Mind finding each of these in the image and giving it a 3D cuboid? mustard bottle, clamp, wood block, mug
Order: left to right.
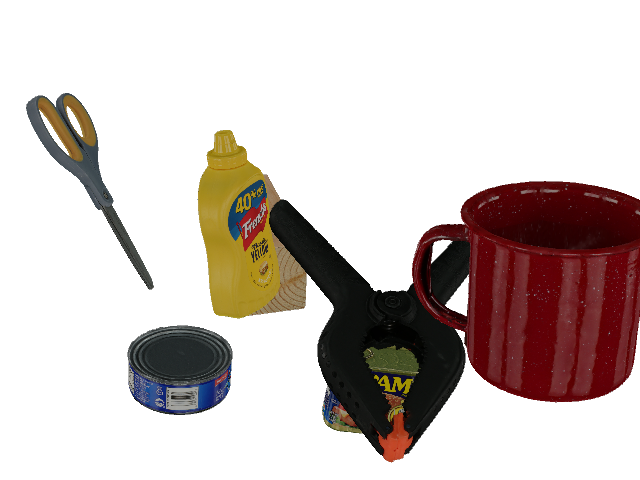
[{"bbox_3d":[-0.088,-0.022,1.117,0.058,0.191,0.096,7,26,29],"label":"mustard bottle"},{"bbox_3d":[-0.086,0.002,1.340,0.090,0.090,0.206,-7,29,-14],"label":"wood block"},{"bbox_3d":[0.036,0.047,0.710,0.164,0.210,0.036,7,-43,3],"label":"clamp"},{"bbox_3d":[0.101,0.023,0.520,0.117,0.081,0.093,6,24,17],"label":"mug"}]

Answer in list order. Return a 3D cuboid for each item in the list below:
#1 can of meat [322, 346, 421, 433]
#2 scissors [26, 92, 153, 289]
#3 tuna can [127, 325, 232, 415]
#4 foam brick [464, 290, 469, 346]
[{"bbox_3d":[0.057,0.159,1.143,0.102,0.084,0.057,8,21,-9],"label":"can of meat"},{"bbox_3d":[-0.203,-0.055,0.992,0.016,0.201,0.096,-23,27,19],"label":"scissors"},{"bbox_3d":[-0.116,0.106,0.880,0.086,0.034,0.086,4,27,-2],"label":"tuna can"},{"bbox_3d":[0.169,0.068,0.983,0.051,0.078,0.053,-5,18,-24],"label":"foam brick"}]
